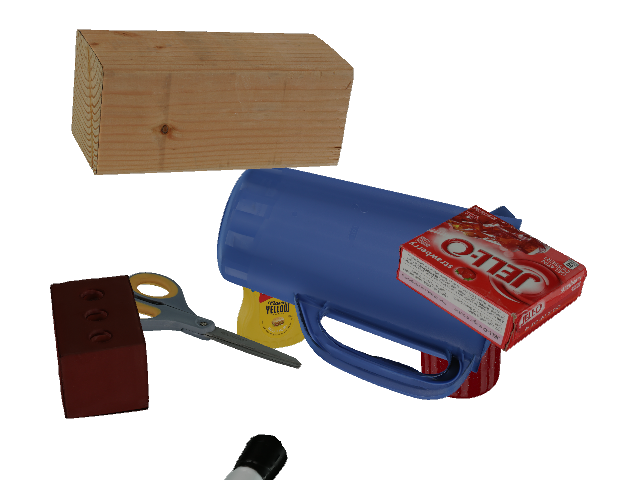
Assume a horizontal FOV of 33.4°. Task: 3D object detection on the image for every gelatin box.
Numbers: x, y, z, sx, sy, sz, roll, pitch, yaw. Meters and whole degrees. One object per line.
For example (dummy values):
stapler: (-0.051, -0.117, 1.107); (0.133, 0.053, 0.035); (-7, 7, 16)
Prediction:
gelatin box: (0.103, 0.020, 0.645); (0.073, 0.030, 0.089); (-27, 46, -37)

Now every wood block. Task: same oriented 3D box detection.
wood block: (-0.088, -0.114, 0.868); (0.205, 0.091, 0.090); (-4, 31, -25)

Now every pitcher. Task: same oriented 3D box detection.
pitcher: (0.037, 0.024, 0.898); (0.243, 0.145, 0.149); (16, 18, 11)

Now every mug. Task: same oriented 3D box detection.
mug: (0.150, 0.101, 1.103); (0.093, 0.081, 0.117); (16, 39, 28)

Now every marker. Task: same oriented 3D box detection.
marker: (-0.041, 0.112, 0.414); (0.020, 0.020, 0.121); (0, 23, 21)

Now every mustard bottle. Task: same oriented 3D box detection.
mustard bottle: (-0.064, 0.052, 1.452); (0.096, 0.192, 0.058); (-5, 24, -17)

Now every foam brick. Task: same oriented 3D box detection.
foam brick: (-0.140, 0.066, 0.674); (0.053, 0.051, 0.078); (-6, 34, -16)

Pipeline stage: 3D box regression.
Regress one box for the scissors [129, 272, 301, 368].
scissors: (-0.107, 0.068, 0.959); (0.202, 0.016, 0.096); (11, 28, 6)
